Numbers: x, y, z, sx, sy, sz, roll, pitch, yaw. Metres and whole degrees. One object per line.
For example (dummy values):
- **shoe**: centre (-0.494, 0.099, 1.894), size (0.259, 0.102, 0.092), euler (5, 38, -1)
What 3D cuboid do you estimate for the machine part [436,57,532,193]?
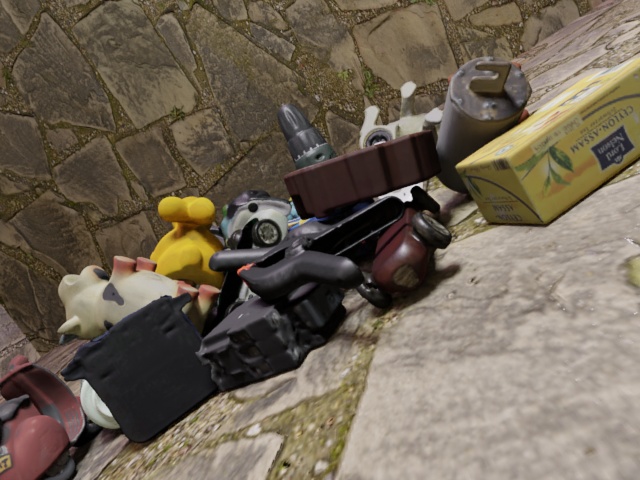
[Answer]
- **machine part**: centre (0.171, -0.118, 0.590), size (0.079, 0.079, 0.243), euler (-34, -19, -7)

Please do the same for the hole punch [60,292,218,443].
- **hole punch**: centre (-0.172, 0.129, 0.562), size (0.142, 0.115, 0.092), euler (-34, 0, -10)

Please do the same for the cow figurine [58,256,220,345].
- **cow figurine**: centre (-0.232, 0.086, 0.653), size (0.085, 0.195, 0.127), euler (24, -95, -73)

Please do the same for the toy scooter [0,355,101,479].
- **toy scooter**: centre (-0.318, 0.199, 0.595), size (0.075, 0.135, 0.184), euler (-31, 10, 0)

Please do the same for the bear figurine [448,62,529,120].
- **bear figurine**: centre (0.249, -0.196, 0.807), size (0.120, 0.131, 0.196), euler (-6, 12, 21)

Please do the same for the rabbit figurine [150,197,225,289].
- **rabbit figurine**: centre (-0.211, -0.004, 0.848), size (0.122, 0.162, 0.173), euler (0, 51, -4)

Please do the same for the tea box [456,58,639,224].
- **tea box**: centre (0.221, -0.086, 0.478), size (0.170, 0.068, 0.098), euler (-35, 8, -6)

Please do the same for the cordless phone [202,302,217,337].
- **cordless phone**: centre (-0.144, 0.087, 0.756), size (0.184, 0.088, 0.146), euler (-18, -13, 1)

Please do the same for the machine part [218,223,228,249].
- **machine part**: centre (-0.129, 0.017, 0.932), size (0.039, 0.138, 0.084), euler (-24, 26, 16)

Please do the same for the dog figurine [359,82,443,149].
- **dog figurine**: centre (0.160, -0.161, 0.956), size (0.172, 0.121, 0.190), euler (-30, -27, 13)

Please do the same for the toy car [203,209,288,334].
- **toy car**: centre (-0.093, 0.051, 0.685), size (0.073, 0.056, 0.202), euler (-19, 49, 48)

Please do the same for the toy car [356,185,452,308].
- **toy car**: centre (0.084, 0.003, 0.528), size (0.089, 0.053, 0.202), euler (-51, 2, 17)

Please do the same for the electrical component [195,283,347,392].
- **electrical component**: centre (-0.040, 0.080, 0.525), size (0.134, 0.058, 0.115), euler (-28, 11, 31)

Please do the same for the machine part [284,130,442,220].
- **machine part**: centre (0.051, -0.074, 0.609), size (0.179, 0.056, 0.179), euler (-18, 6, 2)

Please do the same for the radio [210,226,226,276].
- **radio**: centre (-0.217, 0.064, 0.974), size (0.131, 0.073, 0.229), euler (16, 37, 25)

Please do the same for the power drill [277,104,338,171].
- **power drill**: centre (0.027, -0.118, 0.906), size (0.086, 0.232, 0.207), euler (-30, -8, 15)

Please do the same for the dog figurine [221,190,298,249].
- **dog figurine**: centre (-0.071, -0.030, 0.921), size (0.219, 0.191, 0.108), euler (-116, 43, -75)

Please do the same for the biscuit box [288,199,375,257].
- **biscuit box**: centre (-0.001, -0.002, 0.724), size (0.203, 0.062, 0.059), euler (-17, 16, 48)
